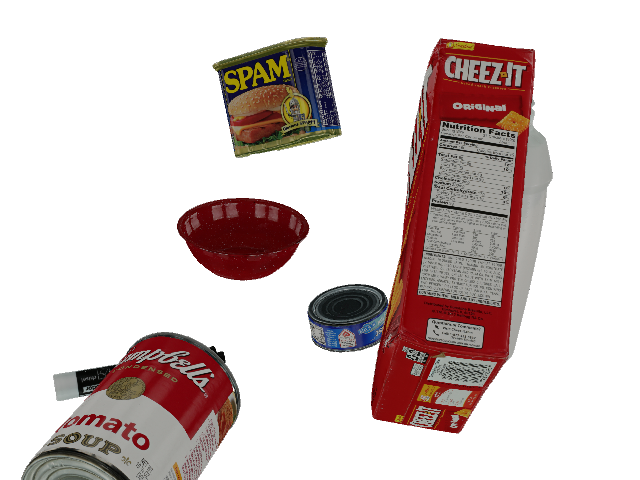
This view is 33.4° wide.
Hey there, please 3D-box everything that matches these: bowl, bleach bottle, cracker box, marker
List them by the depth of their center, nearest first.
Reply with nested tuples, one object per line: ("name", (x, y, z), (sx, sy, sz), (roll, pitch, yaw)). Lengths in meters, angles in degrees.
("cracker box", (0.085, 0.001, 0.708), (0.072, 0.213, 0.164), (9, -25, 2))
("marker", (-0.127, 0.094, 0.757), (0.121, 0.020, 0.020), (-9, 2, -14))
("bleach bottle", (0.144, -0.010, 0.941), (0.103, 0.251, 0.067), (28, 36, 33))
("bowl", (-0.096, 0.004, 1.315), (0.162, 0.055, 0.162), (2, 26, -1))

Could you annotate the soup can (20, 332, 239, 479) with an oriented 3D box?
("soup can", (-0.090, 0.100, 0.519), (0.069, 0.068, 0.102), (0, 26, 22))

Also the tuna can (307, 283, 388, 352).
("tuna can", (0.030, 0.079, 1.109), (0.086, 0.034, 0.086), (-9, 25, 4))

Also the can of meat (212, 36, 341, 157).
("can of meat", (-0.036, -0.122, 0.922), (0.102, 0.084, 0.057), (-10, 3, 32))
